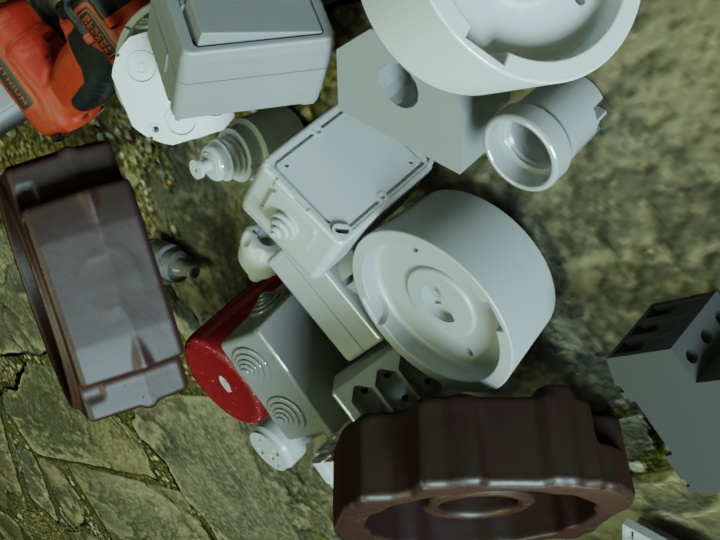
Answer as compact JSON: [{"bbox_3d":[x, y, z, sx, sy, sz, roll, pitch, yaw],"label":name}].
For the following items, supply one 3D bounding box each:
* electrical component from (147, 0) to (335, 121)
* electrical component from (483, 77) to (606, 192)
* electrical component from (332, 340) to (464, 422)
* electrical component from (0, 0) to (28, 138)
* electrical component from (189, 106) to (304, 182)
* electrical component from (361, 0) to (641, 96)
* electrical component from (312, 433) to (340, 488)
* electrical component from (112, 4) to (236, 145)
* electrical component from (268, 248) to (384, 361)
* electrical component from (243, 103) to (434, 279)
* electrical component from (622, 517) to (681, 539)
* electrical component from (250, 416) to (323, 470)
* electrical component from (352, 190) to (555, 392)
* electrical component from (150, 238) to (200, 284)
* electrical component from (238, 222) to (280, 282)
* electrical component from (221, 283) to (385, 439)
[{"bbox_3d":[-0.056,-0.125,0.559,0.061,0.096,0.061,115,139,-57],"label":"electrical component"},{"bbox_3d":[0.085,-0.064,0.488,0.040,0.046,0.040,32,146,25],"label":"electrical component"},{"bbox_3d":[0.030,0.062,0.684,0.047,0.083,0.075,53,-173,-8],"label":"electrical component"},{"bbox_3d":[-0.299,-0.153,0.812,0.108,0.109,0.056,49,152,-2],"label":"electrical component"},{"bbox_3d":[-0.067,-0.072,0.648,0.040,0.078,0.040,28,131,38],"label":"electrical component"},{"bbox_3d":[0.049,-0.119,0.416,0.108,0.108,0.060,57,155,-14],"label":"electrical component"},{"bbox_3d":[0.005,0.154,0.827,0.057,0.058,0.078,56,149,-8],"label":"electrical component"},{"bbox_3d":[-0.105,-0.116,0.629,0.051,0.080,0.080,-97,-16,-63],"label":"electrical component"},{"bbox_3d":[0.000,0.000,0.669,0.083,0.047,0.076,51,134,-2],"label":"electrical component"},{"bbox_3d":[-0.018,-0.042,0.594,0.061,0.096,0.061,46,150,4],"label":"electrical component"},{"bbox_3d":[0.203,0.209,0.634,0.121,0.063,0.078,25,143,34],"label":"electrical component"},{"bbox_3d":[-0.057,0.130,0.880,0.045,0.055,0.045,32,146,25],"label":"electrical component"},{"bbox_3d":[0.056,0.007,0.591,0.108,0.060,0.108,32,146,25],"label":"electrical component"},{"bbox_3d":[-0.154,-0.005,0.870,0.061,0.035,0.035,15,137,39],"label":"electrical component"},{"bbox_3d":[-0.069,-0.010,0.758,0.035,0.035,0.061,43,152,9],"label":"electrical component"},{"bbox_3d":[-0.034,0.055,0.726,0.048,0.099,0.099,-21,109,44],"label":"electrical component"}]
